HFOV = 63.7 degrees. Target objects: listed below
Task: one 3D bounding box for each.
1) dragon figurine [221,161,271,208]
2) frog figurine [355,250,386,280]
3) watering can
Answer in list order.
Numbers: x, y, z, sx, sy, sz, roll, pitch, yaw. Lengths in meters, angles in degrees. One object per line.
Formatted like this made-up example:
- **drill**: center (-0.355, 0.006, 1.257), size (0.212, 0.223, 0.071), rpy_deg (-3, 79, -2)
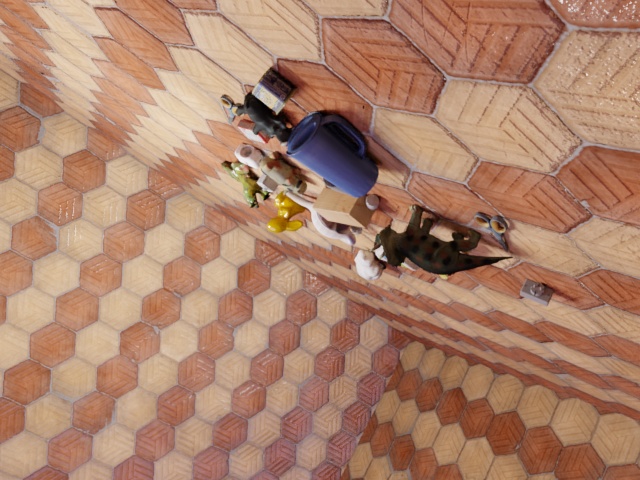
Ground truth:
- **dragon figurine**: center (-0.334, -0.254, 2.247), size (0.242, 0.123, 0.407), rpy_deg (49, 165, -3)
- **frog figurine**: center (0.212, 0.114, 2.313), size (0.139, 0.122, 0.158), rpy_deg (46, -173, 27)
- **watering can**: center (0.006, -0.099, 1.975), size (0.348, 0.105, 0.222), rpy_deg (39, 167, 1)
